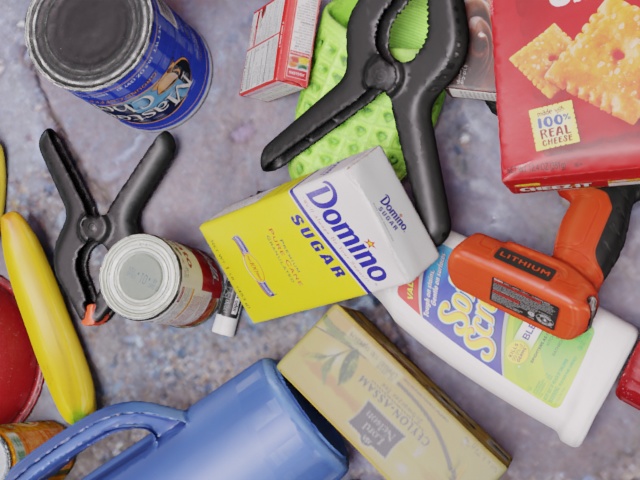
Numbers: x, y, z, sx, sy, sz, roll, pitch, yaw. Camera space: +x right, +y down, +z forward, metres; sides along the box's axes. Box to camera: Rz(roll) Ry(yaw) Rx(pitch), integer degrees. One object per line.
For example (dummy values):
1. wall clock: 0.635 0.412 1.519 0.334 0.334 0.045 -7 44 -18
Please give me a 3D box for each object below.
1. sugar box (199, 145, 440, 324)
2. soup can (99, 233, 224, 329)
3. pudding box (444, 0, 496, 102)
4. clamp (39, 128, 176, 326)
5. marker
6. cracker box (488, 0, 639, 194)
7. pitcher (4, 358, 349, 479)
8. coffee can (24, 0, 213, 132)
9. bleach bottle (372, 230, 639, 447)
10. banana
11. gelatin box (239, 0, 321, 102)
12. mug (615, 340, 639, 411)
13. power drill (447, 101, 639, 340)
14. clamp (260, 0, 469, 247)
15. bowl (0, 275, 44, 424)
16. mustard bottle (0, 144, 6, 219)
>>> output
1. sugar box: -0.005 0.001 0.785 0.177 0.048 0.093 -19 104 49
2. soup can: -0.123 0.033 0.840 0.068 0.102 0.068 -2 82 13
3. pudding box: 0.143 -0.156 0.777 0.090 0.039 0.113 9 89 18
4. clamp: -0.173 -0.015 0.889 0.120 0.039 0.171 -7 88 19
5. marker: -0.063 0.019 0.870 0.020 0.020 0.121 15 87 14
6. cracker box: 0.197 -0.144 0.701 0.164 0.072 0.214 -4 84 17
7. pitcher: -0.108 0.191 0.801 0.243 0.149 0.145 -37 64 3
8. coffee can: -0.155 -0.150 0.849 0.103 0.140 0.103 -2 83 12
9. bleach bottle: 0.104 0.051 0.807 0.251 0.068 0.102 28 90 17
10. banana: -0.220 0.072 0.878 0.037 0.070 0.198 -18 73 -24
11. gelatin box: -0.032 -0.153 0.850 0.030 0.089 0.073 11 84 -22
12. mug: 0.269 0.086 0.757 0.082 0.093 0.117 28 59 19
13. power drill: 0.169 -0.035 0.773 0.185 0.057 0.187 26 66 22
14. clamp: 0.058 -0.108 0.768 0.165 0.036 0.210 33 107 24
15. bowl: -0.316 0.101 0.901 0.162 0.055 0.162 -2 82 12
16. mustard bottle: -0.372 -0.041 0.928 0.192 0.058 0.096 -1 82 13
